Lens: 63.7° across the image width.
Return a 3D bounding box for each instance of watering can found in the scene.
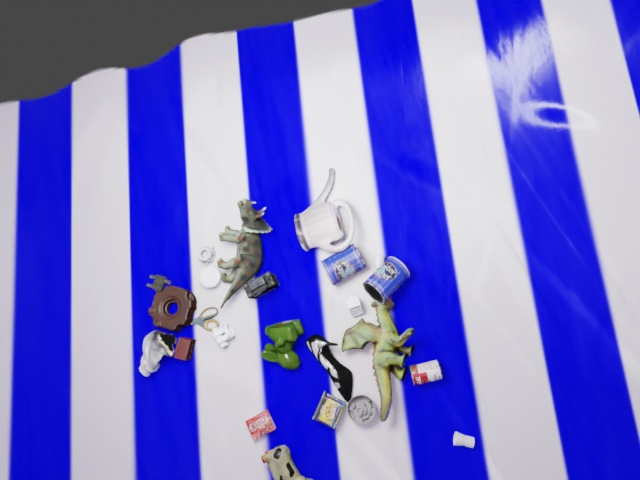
[{"bbox_3d":[0.006,-0.097,1.926,0.224,0.102,0.355,-20,60,9],"label":"watering can"}]

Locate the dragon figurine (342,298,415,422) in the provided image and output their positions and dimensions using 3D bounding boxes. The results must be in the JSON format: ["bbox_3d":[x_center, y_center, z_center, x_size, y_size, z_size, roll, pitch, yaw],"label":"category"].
[{"bbox_3d":[0.192,0.388,1.798,0.244,0.120,0.415,18,74,19],"label":"dragon figurine"}]

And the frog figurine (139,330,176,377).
[{"bbox_3d":[-0.619,0.415,1.894,0.159,0.121,0.140,-38,44,8],"label":"frog figurine"}]
